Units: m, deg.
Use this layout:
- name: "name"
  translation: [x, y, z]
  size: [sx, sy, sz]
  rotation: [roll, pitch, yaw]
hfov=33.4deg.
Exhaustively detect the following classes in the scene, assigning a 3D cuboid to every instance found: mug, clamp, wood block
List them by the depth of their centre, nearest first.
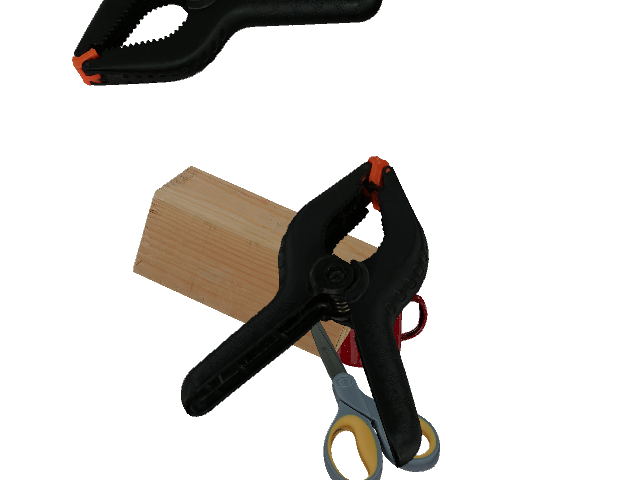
- name: "clamp"
  translation: [0.018, 0.034, 0.544]
  size: [0.120, 0.171, 0.039]
  rotation: [22, -26, 15]
- name: "clamp"
  translation: [-0.073, -0.166, 0.744]
  size: [0.210, 0.165, 0.036]
  rotation: [-39, -20, -8]
- name: "wood block"
  translation: [-0.059, 0.020, 1.007]
  size: [0.206, 0.091, 0.090]
  rotation: [24, 26, 8]
- name: "mug"
  translation: [0.062, 0.088, 1.197]
  size: [0.117, 0.081, 0.093]
  rotation: [-4, 24, -8]

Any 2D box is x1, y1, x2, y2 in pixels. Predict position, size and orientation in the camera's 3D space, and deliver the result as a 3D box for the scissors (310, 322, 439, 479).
- name: "scissors"
  translation: [0.039, 0.120, 0.843]
  size: [0.096, 0.016, 0.201]
  rotation: [-3, 36, 0]
